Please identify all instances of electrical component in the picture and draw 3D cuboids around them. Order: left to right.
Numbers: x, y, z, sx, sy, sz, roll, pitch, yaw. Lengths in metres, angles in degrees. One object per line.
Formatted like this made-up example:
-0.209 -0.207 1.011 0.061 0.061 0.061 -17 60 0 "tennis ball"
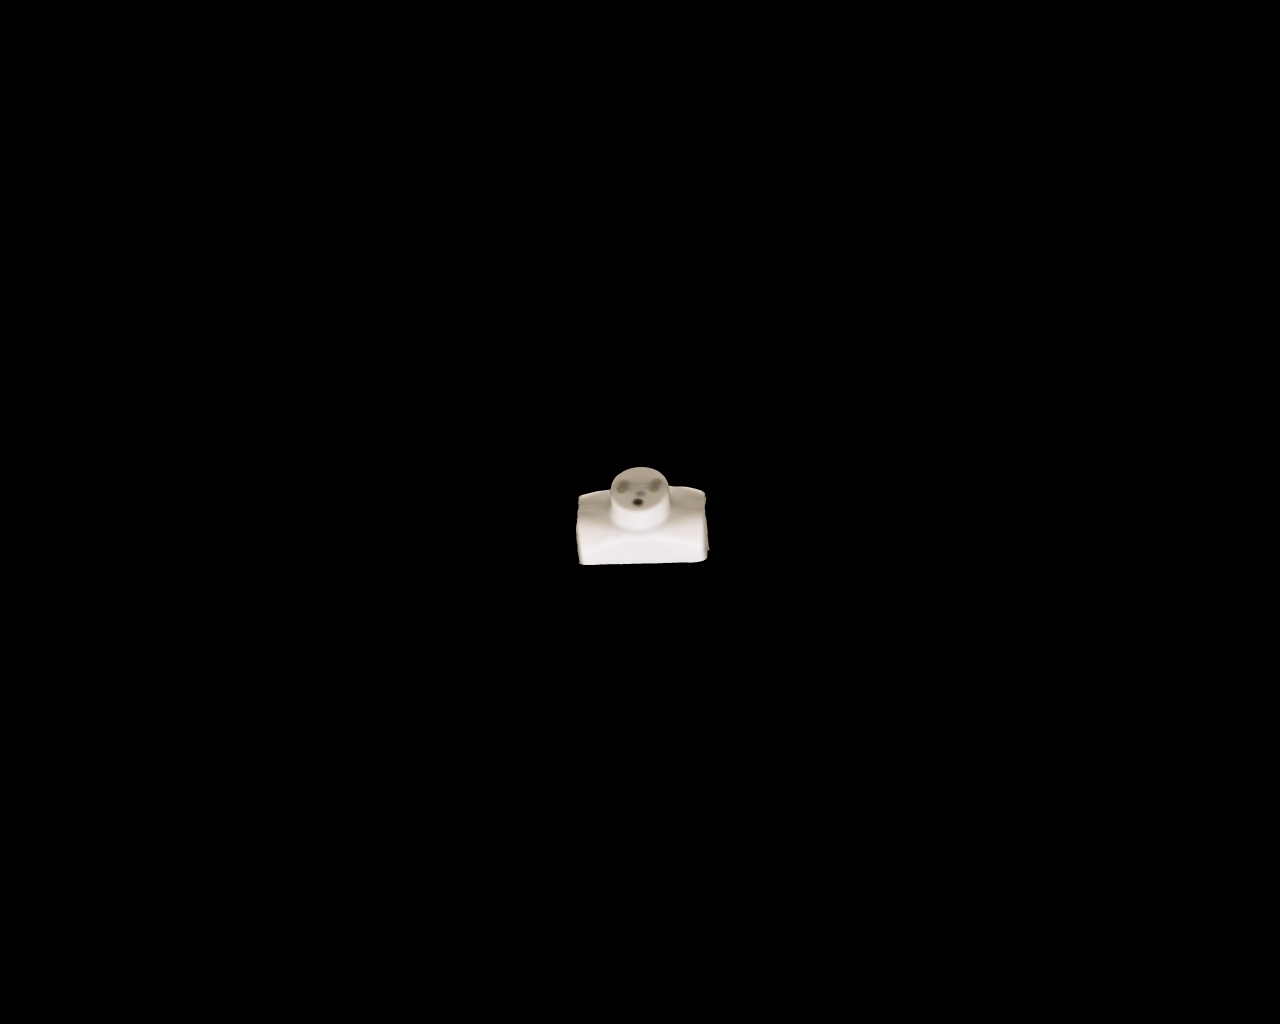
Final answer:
0.001 -0.003 0.650 0.077 0.044 0.079 -2 -43 2 "electrical component"
